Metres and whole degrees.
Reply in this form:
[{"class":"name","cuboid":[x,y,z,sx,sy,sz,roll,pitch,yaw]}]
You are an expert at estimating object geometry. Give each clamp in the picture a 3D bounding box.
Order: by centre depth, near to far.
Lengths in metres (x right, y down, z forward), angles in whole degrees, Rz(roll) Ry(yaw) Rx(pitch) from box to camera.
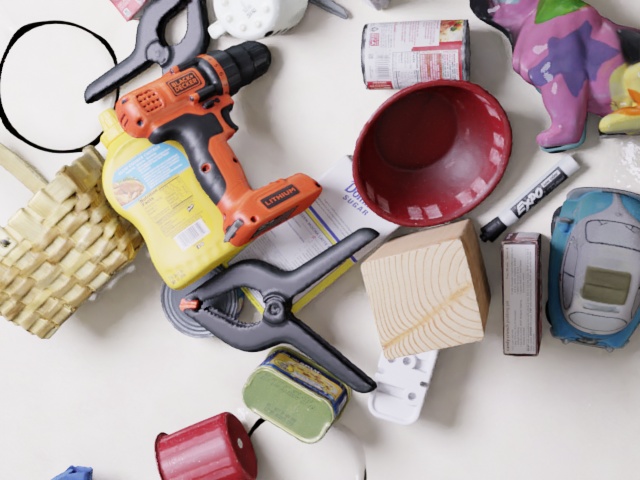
[{"class":"clamp","cuboid":[-0.036,0.077,1.073,0.210,0.036,0.164,-5,91,12]},{"class":"clamp","cuboid":[-0.176,-0.192,1.122,0.120,0.039,0.171,19,95,3]}]

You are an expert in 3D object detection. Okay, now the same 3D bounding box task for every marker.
[{"class":"marker","cuboid":[0.208,-0.040,1.069,0.121,0.020,0.020,-42,87,13]}]

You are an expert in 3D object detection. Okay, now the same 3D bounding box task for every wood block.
[{"class":"wood block","cuboid":[0.106,0.041,1.004,0.091,0.206,0.090,-14,94,12]}]

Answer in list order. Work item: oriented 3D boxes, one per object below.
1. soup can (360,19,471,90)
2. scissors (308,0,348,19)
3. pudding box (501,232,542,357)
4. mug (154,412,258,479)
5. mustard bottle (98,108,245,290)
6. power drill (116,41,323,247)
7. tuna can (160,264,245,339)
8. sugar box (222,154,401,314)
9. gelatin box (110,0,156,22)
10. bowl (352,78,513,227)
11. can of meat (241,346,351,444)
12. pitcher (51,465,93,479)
[{"class":"soup can","cuboid":[0.095,-0.182,1.052,0.102,0.068,0.068,0,96,12]},{"class":"scissors","cuboid":[-0.053,-0.300,1.094,0.202,0.016,0.096,18,105,10]},{"class":"pudding box","cuboid":[0.199,0.052,1.045,0.039,0.090,0.113,-2,95,13]},{"class":"mug","cuboid":[-0.113,0.242,1.139,0.081,0.093,0.117,-24,122,8]},{"class":"mustard bottle","cuboid":[-0.161,-0.051,1.068,0.096,0.058,0.191,-35,86,-5]},{"class":"power drill","cuboid":[-0.082,-0.100,1.054,0.184,0.057,0.188,-32,80,-30]},{"class":"tuna can","cuboid":[-0.125,0.060,1.142,0.086,0.033,0.086,1,96,11]},{"class":"sugar box","cuboid":[-0.007,0.001,1.106,0.176,0.048,0.093,-39,88,9]},{"class":"gelatin box","cuboid":[-0.191,-0.284,1.113,0.089,0.030,0.073,-39,89,22]},{"class":"bowl","cuboid":[0.103,-0.094,1.045,0.162,0.055,0.162,-7,124,-11]},{"class":"can of meat","cuboid":[-0.025,0.161,1.107,0.102,0.084,0.057,29,101,7]},{"class":"pitcher","cuboid":[-0.247,0.380,1.158,0.243,0.144,0.149,46,139,0]}]
